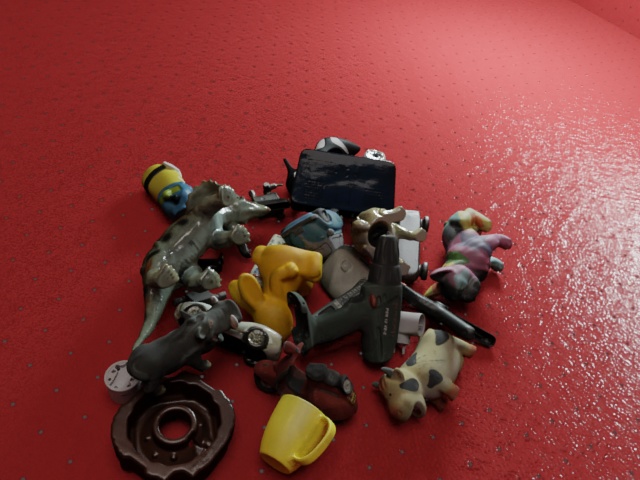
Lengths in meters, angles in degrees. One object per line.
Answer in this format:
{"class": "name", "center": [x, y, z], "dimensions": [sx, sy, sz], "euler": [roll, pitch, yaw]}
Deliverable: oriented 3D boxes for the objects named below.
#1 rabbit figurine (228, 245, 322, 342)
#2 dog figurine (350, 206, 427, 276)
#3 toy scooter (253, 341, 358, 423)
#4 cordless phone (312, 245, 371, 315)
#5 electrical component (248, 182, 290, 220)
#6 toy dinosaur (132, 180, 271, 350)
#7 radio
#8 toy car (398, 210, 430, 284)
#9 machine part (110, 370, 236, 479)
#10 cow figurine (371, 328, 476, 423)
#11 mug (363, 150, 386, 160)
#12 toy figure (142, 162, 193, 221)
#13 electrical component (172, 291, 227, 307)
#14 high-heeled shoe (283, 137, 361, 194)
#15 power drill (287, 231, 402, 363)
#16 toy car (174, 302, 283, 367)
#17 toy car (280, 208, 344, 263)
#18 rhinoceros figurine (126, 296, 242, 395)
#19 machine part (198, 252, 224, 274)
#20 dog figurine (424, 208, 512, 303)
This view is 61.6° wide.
{"class": "rabbit figurine", "center": [-0.081, 0.098, 0.986], "dimensions": [0.162, 0.122, 0.173], "euler": [18, 67, -22]}
{"class": "dog figurine", "center": [0.093, -0.019, 1.087], "dimensions": [0.121, 0.172, 0.191], "euler": [-54, 33, -7]}
{"class": "toy scooter", "center": [-0.019, 0.221, 0.864], "dimensions": [0.184, 0.135, 0.075], "euler": [20, 43, 8]}
{"class": "cordless phone", "center": [0.027, 0.107, 1.033], "dimensions": [0.184, 0.088, 0.147], "euler": [-30, 57, -23]}
{"class": "electrical component", "center": [-0.114, -0.089, 1.225], "dimensions": [0.078, 0.045, 0.102], "euler": [-8, 47, -21]}
{"class": "toy dinosaur", "center": [-0.247, 0.021, 0.979], "dimensions": [0.192, 0.131, 0.405], "euler": [-9, 34, 51]}
{"class": "radio", "center": [0.054, -0.121, 1.207], "dimensions": [0.230, 0.073, 0.131], "euler": [8, 81, -4]}
{"class": "toy car", "center": [0.193, 0.013, 1.177], "dimensions": [0.089, 0.053, 0.202], "euler": [4, 47, 8]}
{"class": "machine part", "center": [-0.219, 0.286, 0.813], "dimensions": [0.179, 0.056, 0.179], "euler": [6, 42, -6]}
{"class": "cow figurine", "center": [0.176, 0.231, 0.929], "dimensions": [0.127, 0.085, 0.195], "euler": [32, 50, 12]}
{"class": "mug", "center": [0.117, -0.157, 1.296], "dimensions": [0.081, 0.107, 0.109], "euler": [22, 43, 13]}
{"class": "toy figure", "center": [-0.325, -0.101, 1.171], "dimensions": [0.089, 0.082, 0.180], "euler": [-16, 52, -28]}
{"class": "electrical component", "center": [-0.224, 0.110, 1.000], "dimensions": [0.094, 0.021, 0.063], "euler": [-16, 19, -27]}
{"class": "high-heeled shoe", "center": [0.022, -0.171, 1.316], "dimensions": [0.249, 0.086, 0.145], "euler": [-18, 57, -23]}
{"class": "power drill", "center": [0.049, 0.109, 0.938], "dimensions": [0.207, 0.231, 0.086], "euler": [-9, 10, -26]}
{"class": "toy car", "center": [-0.162, 0.162, 0.939], "dimensions": [0.202, 0.073, 0.056], "euler": [20, 48, 8]}
{"class": "toy car", "center": [-0.002, -0.003, 1.120], "dimensions": [0.161, 0.109, 0.103], "euler": [-8, 72, -65]}
{"class": "rhinoceros figurine", "center": [-0.210, 0.156, 0.837], "dimensions": [0.190, 0.112, 0.073], "euler": [-29, 53, -28]}
{"class": "machine part", "center": [-0.260, 0.051, 1.060], "dimensions": [0.139, 0.039, 0.084], "euler": [-6, 38, -15]}
{"class": "dog figurine", "center": [0.287, 0.040, 1.132], "dimensions": [0.219, 0.108, 0.192], "euler": [-24, 55, -28]}
